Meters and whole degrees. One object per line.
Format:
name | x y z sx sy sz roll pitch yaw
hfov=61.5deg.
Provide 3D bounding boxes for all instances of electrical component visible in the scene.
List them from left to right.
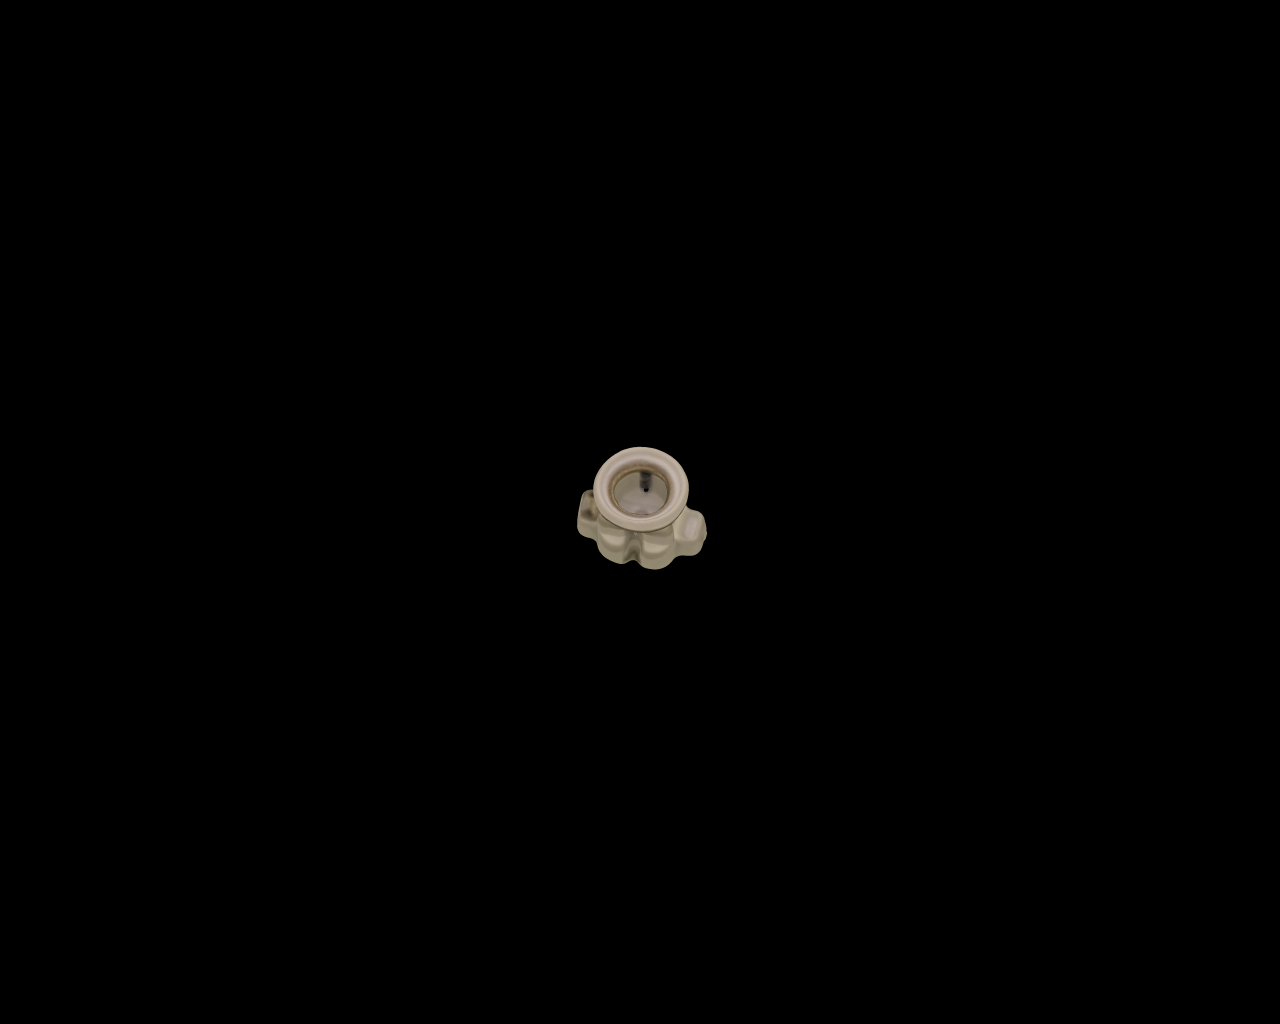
electrical component | 0.001 -0.003 0.650 0.078 0.058 0.056 11 -29 7
